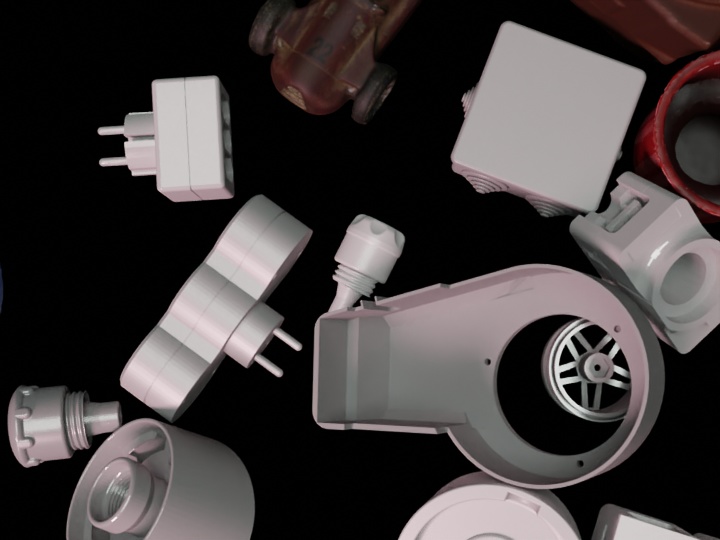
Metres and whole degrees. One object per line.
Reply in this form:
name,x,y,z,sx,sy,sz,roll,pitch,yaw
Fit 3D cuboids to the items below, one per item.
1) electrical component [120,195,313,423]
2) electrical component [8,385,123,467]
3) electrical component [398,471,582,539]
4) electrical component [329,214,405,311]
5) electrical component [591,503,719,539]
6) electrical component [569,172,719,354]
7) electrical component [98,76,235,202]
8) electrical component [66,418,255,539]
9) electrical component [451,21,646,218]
electrical component,-0.069,0.032,0.626,0.074,0.052,0.138,36,87,3
electrical component,-0.171,0.089,0.629,0.062,0.048,0.048,-6,86,-6
electrical component,0.076,0.165,0.606,0.108,0.060,0.108,1,95,12
electrical component,0.000,0.000,0.636,0.035,0.035,0.061,27,90,3
electrical component,0.164,0.238,0.603,0.105,0.060,0.186,18,86,2
electrical component,0.169,-0.002,0.601,0.050,0.056,0.089,-43,123,-2
electrical component,-0.117,-0.075,0.637,0.077,0.047,0.065,-4,86,0
electrical component,-0.115,0.135,0.604,0.064,0.099,0.099,35,86,-38
electrical component,0.108,-0.086,0.633,0.100,0.048,0.099,21,87,2
